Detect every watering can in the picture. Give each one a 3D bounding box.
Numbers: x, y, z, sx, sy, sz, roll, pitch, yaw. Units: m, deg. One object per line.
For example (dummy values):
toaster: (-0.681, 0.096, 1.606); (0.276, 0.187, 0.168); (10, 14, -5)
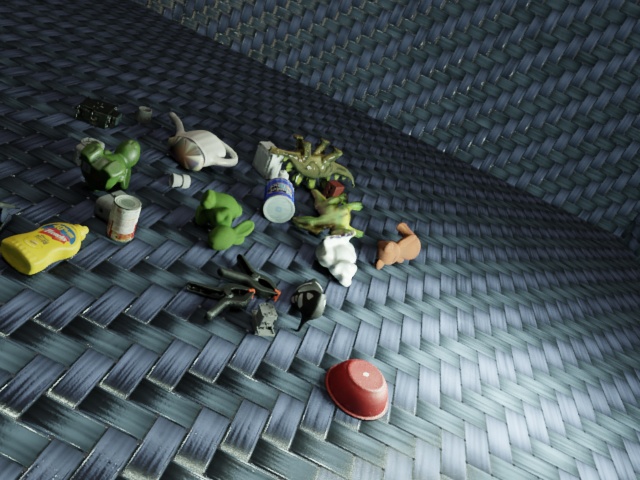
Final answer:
watering can: (-0.458, -0.349, 1.833); (0.349, 0.102, 0.228); (32, 29, 11)

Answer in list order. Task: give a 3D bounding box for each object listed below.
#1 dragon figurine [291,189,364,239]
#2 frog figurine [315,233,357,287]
dragon figurine: (0.005, -0.090, 1.788); (0.244, 0.120, 0.415); (-8, 27, -37)
frog figurine: (0.058, 0.068, 1.578); (0.137, 0.121, 0.161); (2, 70, -53)
